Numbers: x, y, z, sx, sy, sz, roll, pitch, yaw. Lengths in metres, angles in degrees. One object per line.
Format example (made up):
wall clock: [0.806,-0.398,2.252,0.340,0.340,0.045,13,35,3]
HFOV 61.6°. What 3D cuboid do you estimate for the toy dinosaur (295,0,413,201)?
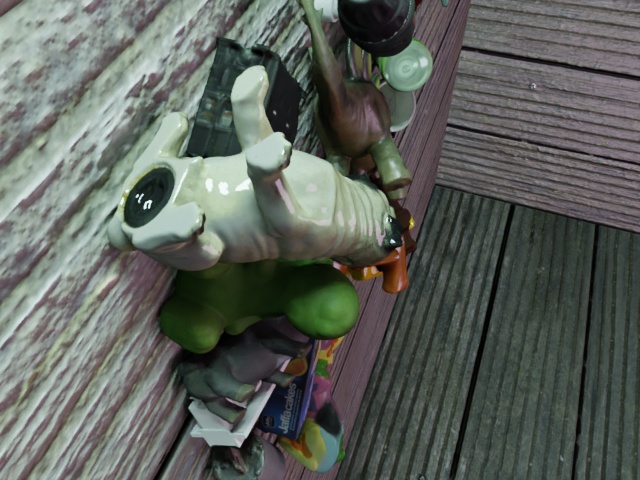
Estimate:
toy dinosaur: [0.040,-0.146,0.662,0.471,0.105,0.198,21,55,-81]

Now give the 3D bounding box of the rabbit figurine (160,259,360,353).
rabbit figurine: [-0.042,0.051,0.513,0.159,0.170,0.121,-25,130,-71]

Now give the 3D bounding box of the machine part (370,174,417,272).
machine part: [0.097,-0.032,0.933,0.056,0.179,0.179,-25,147,-14]

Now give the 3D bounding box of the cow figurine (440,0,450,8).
cow figurine: [0.100,-0.336,0.593,0.085,0.195,0.127,-69,170,-59]

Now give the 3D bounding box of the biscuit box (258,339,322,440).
biscuit box: [-0.037,0.171,0.739,0.059,0.063,0.202,-48,151,-69]

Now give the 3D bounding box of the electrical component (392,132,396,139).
electrical component: [0.092,-0.223,0.973,0.119,0.048,0.074,-11,117,-41]

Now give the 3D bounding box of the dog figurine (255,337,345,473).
dog figurine: [-0.004,0.234,0.871,0.219,0.192,0.108,-56,156,-10]

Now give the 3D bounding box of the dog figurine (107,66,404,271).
dog figurine: [-0.040,-0.010,0.420,0.190,0.172,0.121,43,33,-48]

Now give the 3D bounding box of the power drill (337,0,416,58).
power drill: [0.037,-0.269,0.477,0.232,0.086,0.207,-14,84,-74]

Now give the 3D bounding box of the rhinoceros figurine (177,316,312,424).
rhinoceros figurine: [-0.069,0.112,0.597,0.190,0.112,0.073,-38,157,-40]

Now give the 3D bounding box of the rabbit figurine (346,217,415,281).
rabbit figurine: [0.103,-0.018,1.063,0.122,0.162,0.173,-166,-118,-78]

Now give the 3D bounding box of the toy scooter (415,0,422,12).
toy scooter: [0.087,-0.323,0.735,0.135,0.075,0.184,-56,-157,10]

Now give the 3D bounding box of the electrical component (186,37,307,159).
electrical component: [-0.065,-0.099,0.497,0.115,0.058,0.134,12,93,-74]

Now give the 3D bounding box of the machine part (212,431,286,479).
machine part: [-0.100,0.324,0.783,0.243,0.079,0.079,75,34,-62]

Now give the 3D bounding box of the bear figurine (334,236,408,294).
bear figurine: [0.036,0.036,0.786,0.196,0.120,0.131,-30,135,-35]
